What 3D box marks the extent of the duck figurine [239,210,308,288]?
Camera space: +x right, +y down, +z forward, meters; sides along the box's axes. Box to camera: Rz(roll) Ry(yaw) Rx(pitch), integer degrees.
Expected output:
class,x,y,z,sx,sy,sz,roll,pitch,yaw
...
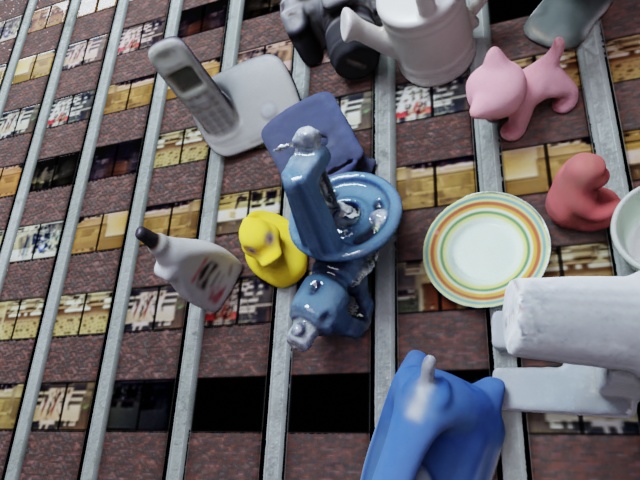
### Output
class,x,y,z,sx,sy,sz,roll,pitch,yaw
duck figurine,-0.066,0.000,0.683,0.077,0.086,0.104,-34,59,6

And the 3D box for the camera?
class,x,y,z,sx,sy,sz,roll,pitch,yaw
camera,0.021,-0.286,0.764,0.143,0.101,0.137,-16,62,16

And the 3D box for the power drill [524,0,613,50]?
class,x,y,z,sx,sy,sz,roll,pitch,yaw
power drill,0.260,-0.309,0.607,0.075,0.209,0.230,34,84,31

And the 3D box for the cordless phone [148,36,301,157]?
class,x,y,z,sx,sy,sz,roll,pitch,yaw
cordless phone,-0.117,-0.200,0.736,0.147,0.185,0.094,-23,60,13

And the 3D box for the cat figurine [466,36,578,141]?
class,x,y,z,sx,sy,sz,roll,pitch,yaw
cat figurine,0.211,-0.169,0.620,0.127,0.118,0.067,-32,59,7

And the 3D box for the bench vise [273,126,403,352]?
class,x,y,z,sx,sy,sz,roll,pitch,yaw
bench vise,0.016,0.001,0.568,0.121,0.220,0.207,-5,66,22

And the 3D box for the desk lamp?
class,x,y,z,sx,sy,sz,roll,pitch,yaw
desk lamp,0.228,0.081,0.445,0.202,0.214,0.118,-4,66,22

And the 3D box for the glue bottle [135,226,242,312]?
class,x,y,z,sx,sy,sz,roll,pitch,yaw
glue bottle,-0.155,0.025,0.659,0.037,0.174,0.078,19,76,29

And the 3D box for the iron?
class,x,y,z,sx,sy,sz,roll,pitch,yaw
iron,0.072,0.222,0.492,0.118,0.142,0.258,14,74,28

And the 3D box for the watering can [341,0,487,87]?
class,x,y,z,sx,sy,sz,roll,pitch,yaw
watering can,0.110,-0.271,0.664,0.173,0.195,0.100,-39,58,3

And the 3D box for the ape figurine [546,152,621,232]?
class,x,y,z,sx,sy,sz,roll,pitch,yaw
ape figurine,0.260,-0.052,0.562,0.076,0.092,0.078,-15,63,17

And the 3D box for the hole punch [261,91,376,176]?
class,x,y,z,sx,sy,sz,roll,pitch,yaw
hole punch,-0.002,-0.111,0.702,0.108,0.091,0.101,-30,59,9
